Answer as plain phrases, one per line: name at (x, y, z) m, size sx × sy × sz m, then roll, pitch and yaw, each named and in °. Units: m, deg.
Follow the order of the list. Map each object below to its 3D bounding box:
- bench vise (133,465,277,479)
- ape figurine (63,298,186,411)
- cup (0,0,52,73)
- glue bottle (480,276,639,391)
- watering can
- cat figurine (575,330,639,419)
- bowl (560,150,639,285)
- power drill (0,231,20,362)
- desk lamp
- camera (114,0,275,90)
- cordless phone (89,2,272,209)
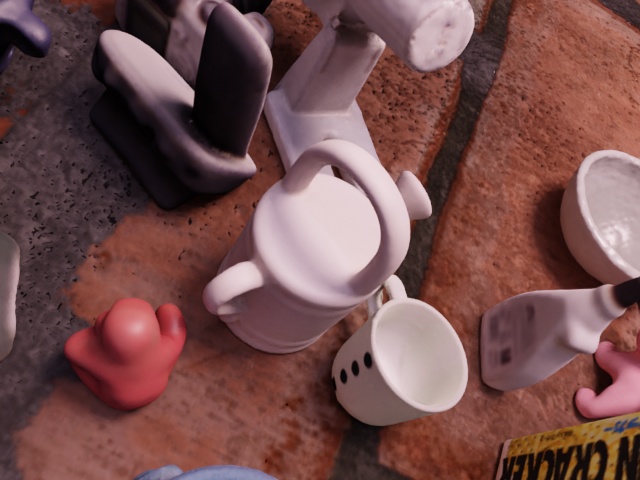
bench vise at (-0.017, 0.192, 0.273) m, size 0.207 × 0.219 × 0.122 m, roll 42°, pitch 55°, yaw 0°
ape figurine at (-0.122, 0.066, 0.367) m, size 0.078 × 0.092 × 0.076 m, roll 5°, pitch 63°, yaw -23°
cup at (-0.247, -0.158, 0.422) m, size 0.118 × 0.094 × 0.092 m, roll 38°, pitch 55°, yaw -3°
glue bottle at (0.195, 0.068, 0.463) m, size 0.037 × 0.173 × 0.078 m, roll 20°, pitch 58°, yaw -14°
watering can at (0.002, 0.000, 0.396) m, size 0.101 × 0.193 × 0.173 m, roll 40°, pitch 55°, yaw -1°
cat figurine at (0.312, 0.117, 0.526) m, size 0.067 × 0.117 × 0.128 m, roll 40°, pitch 55°, yaw -1°
bowl at (0.320, -0.009, 0.621) m, size 0.168 × 0.074 × 0.167 m, roll 11°, pitch 61°, yaw -20°
power drill at (-0.203, -0.001, 0.293) m, size 0.076 × 0.208 × 0.229 m, roll 1°, pitch 65°, yaw -24°
desk lamp at (0.033, -0.167, 0.484) m, size 0.118 × 0.213 × 0.203 m, roll -10°, pitch 69°, yaw -28°
camera at (-0.089, -0.213, 0.520) m, size 0.143 × 0.100 × 0.137 m, roll 43°, pitch 55°, yaw 1°
cordless phone at (-0.096, -0.120, 0.418) m, size 0.147 × 0.184 × 0.094 m, roll 47°, pitch 56°, yaw 4°
